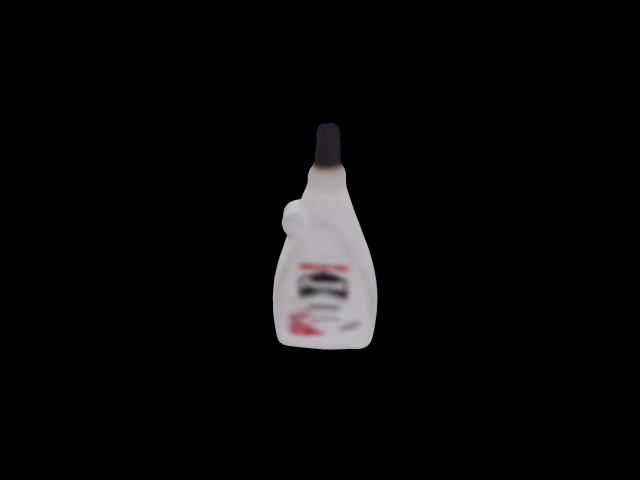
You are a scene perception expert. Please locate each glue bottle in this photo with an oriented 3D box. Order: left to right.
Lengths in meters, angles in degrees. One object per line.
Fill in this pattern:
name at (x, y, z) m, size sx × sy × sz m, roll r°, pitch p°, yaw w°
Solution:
glue bottle at (0.004, 0.001, 0.400) m, size 0.078 × 0.173 × 0.037 m, roll 0°, pitch 32°, yaw 0°
